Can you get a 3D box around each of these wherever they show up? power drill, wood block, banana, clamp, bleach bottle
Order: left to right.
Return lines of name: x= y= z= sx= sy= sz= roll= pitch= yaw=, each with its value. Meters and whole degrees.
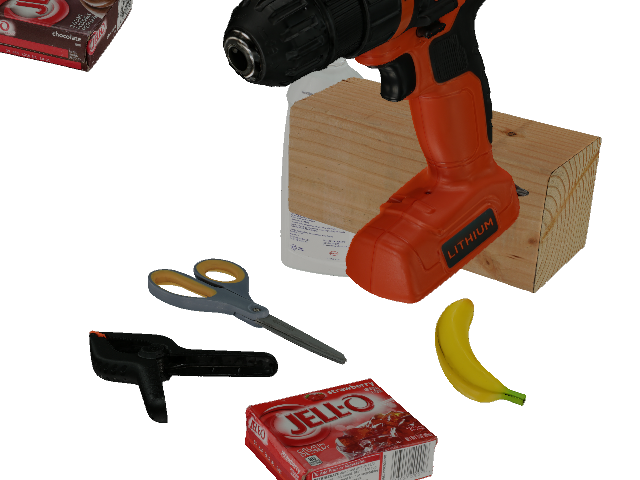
clamp: x=-0.172 y=0.130 z=1.089 sx=0.210 sy=0.036 sz=0.164 roll=10 pitch=17 yaw=32
bleach bottle: x=0.012 y=-0.085 z=1.103 sx=0.102 sy=0.251 sz=0.068 roll=8 pitch=32 yaw=5
power drill: x=0.039 y=-0.064 z=0.518 sx=0.184 sy=0.187 sz=0.057 roll=-35 pitch=43 yaw=-31
wood block: x=0.085 y=-0.048 z=0.780 sx=0.206 sy=0.090 sz=0.090 roll=19 pitch=32 yaw=30
banana: x=0.158 y=0.121 z=1.161 sx=0.069 sy=0.037 sz=0.198 roll=11 pitch=27 yaw=-17

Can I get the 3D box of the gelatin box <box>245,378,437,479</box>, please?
gelatin box: x=0.011 y=0.115 z=0.618 sx=0.089 sy=0.030 sz=0.073 roll=-8 pitch=25 yaw=-29

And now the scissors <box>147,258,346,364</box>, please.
scissors: x=-0.051 y=0.054 z=0.900 sx=0.202 sy=0.016 sz=0.096 roll=16 pitch=26 yaw=22

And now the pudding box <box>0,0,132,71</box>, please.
pudding box: x=-0.201 y=-0.178 z=0.819 sx=0.090 sy=0.039 sz=0.113 roll=13 pitch=37 yaw=2
